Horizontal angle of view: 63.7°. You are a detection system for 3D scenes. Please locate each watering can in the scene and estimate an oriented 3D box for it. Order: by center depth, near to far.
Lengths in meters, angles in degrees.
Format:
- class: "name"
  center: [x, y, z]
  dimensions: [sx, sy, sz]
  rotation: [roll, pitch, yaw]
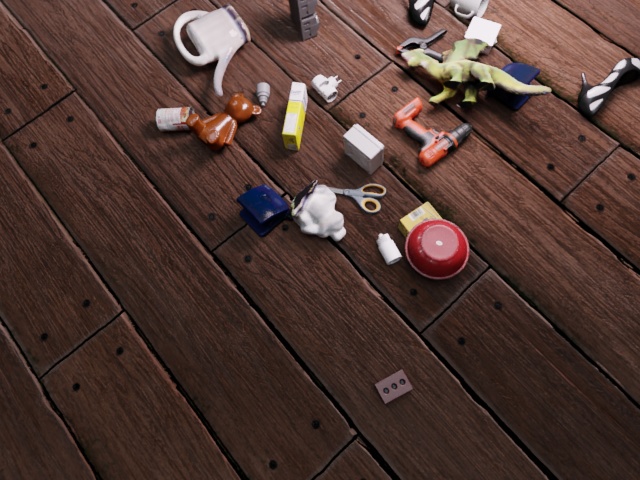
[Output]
- class: "watering can"
  center: [-0.315, -0.604, 1.602]
  dimensions: [0.225, 0.102, 0.352]
  rotation: [-32, 70, -8]

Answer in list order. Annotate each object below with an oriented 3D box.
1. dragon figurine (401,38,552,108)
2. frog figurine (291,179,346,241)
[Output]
- class: "dragon figurine"
  center: [0.438, -0.502, 1.481]
  dimensions: [0.410, 0.120, 0.248]
  rotation: [5, 62, 11]
- class: "frog figurine"
  center: [0.004, -0.070, 1.394]
  dimensions: [0.158, 0.122, 0.140]
  rotation: [39, 63, -21]
